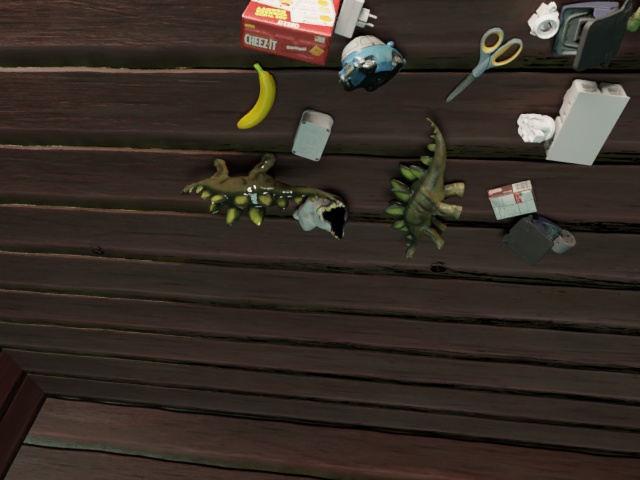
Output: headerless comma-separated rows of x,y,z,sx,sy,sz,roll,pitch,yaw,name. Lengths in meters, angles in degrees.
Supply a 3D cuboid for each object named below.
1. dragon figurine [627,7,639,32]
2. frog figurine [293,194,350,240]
0.627,-0.418,0.879,0.122,0.249,0.401,1,139,17,dragon figurine
0.005,-0.075,1.490,0.136,0.123,0.160,31,170,-32,frog figurine
